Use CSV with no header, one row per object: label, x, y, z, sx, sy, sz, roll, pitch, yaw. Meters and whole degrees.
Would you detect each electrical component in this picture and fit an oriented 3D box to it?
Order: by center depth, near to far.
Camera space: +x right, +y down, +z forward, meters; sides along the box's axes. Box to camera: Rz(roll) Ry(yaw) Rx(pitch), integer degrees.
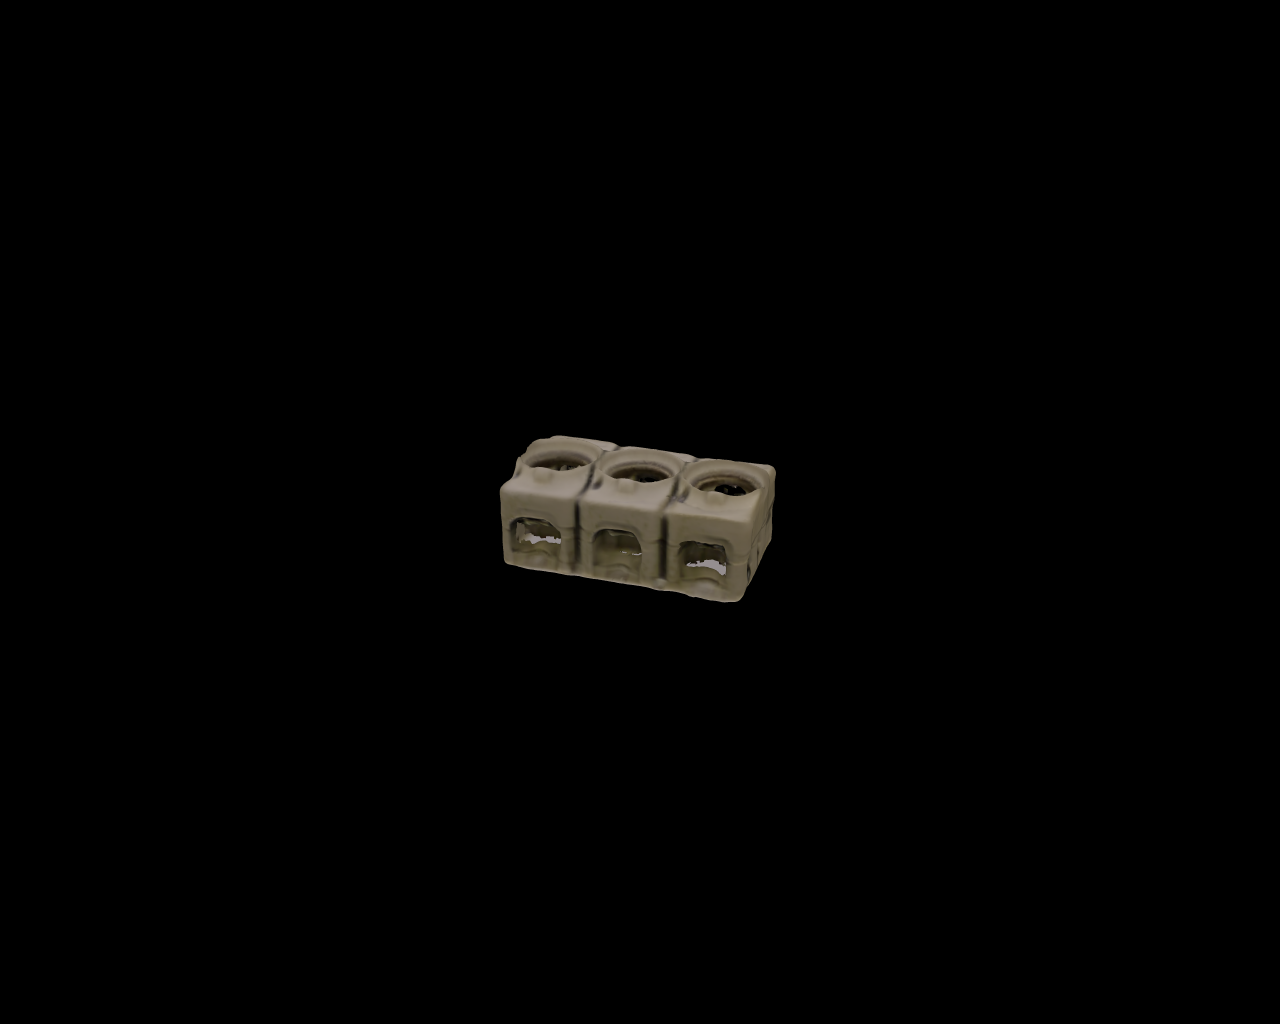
electrical component,0.001,-0.003,0.650,0.150,0.061,0.090,8,28,16
